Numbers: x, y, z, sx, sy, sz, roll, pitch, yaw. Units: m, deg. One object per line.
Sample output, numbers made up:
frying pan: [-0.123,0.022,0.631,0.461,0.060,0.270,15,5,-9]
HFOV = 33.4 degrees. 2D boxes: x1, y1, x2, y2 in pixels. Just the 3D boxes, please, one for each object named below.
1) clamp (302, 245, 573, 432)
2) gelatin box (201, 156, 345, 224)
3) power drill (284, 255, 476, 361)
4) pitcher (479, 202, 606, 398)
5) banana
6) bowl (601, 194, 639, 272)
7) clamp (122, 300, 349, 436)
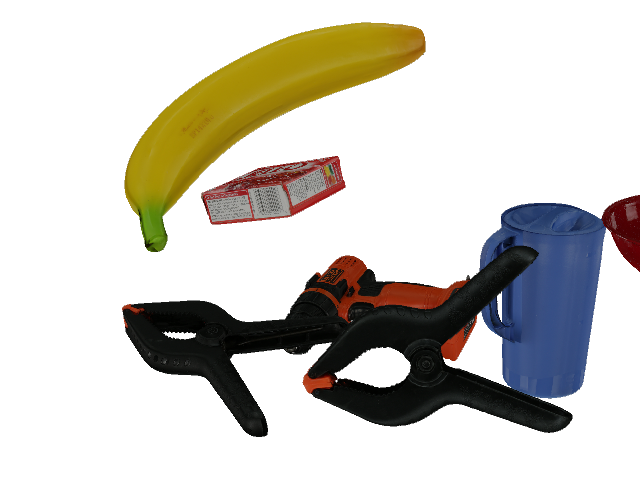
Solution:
clamp: [0.078,0.085,0.692,0.171,0.120,0.039,-21,-6,12]
gelatin box: [-0.037,-0.040,0.838,0.089,0.030,0.073,-4,16,40]
power drill: [0.065,0.078,1.148,0.188,0.057,0.184,9,29,21]
pitcher: [0.289,0.081,1.398,0.149,0.243,0.144,5,20,16]
banana: [-0.033,-0.066,0.553,0.197,0.070,0.037,-40,-24,-23]
bowl: [0.373,0.002,1.102,0.162,0.055,0.162,-3,23,1]
clamp: [-0.087,0.093,0.980,0.210,0.036,0.164,19,37,30]
